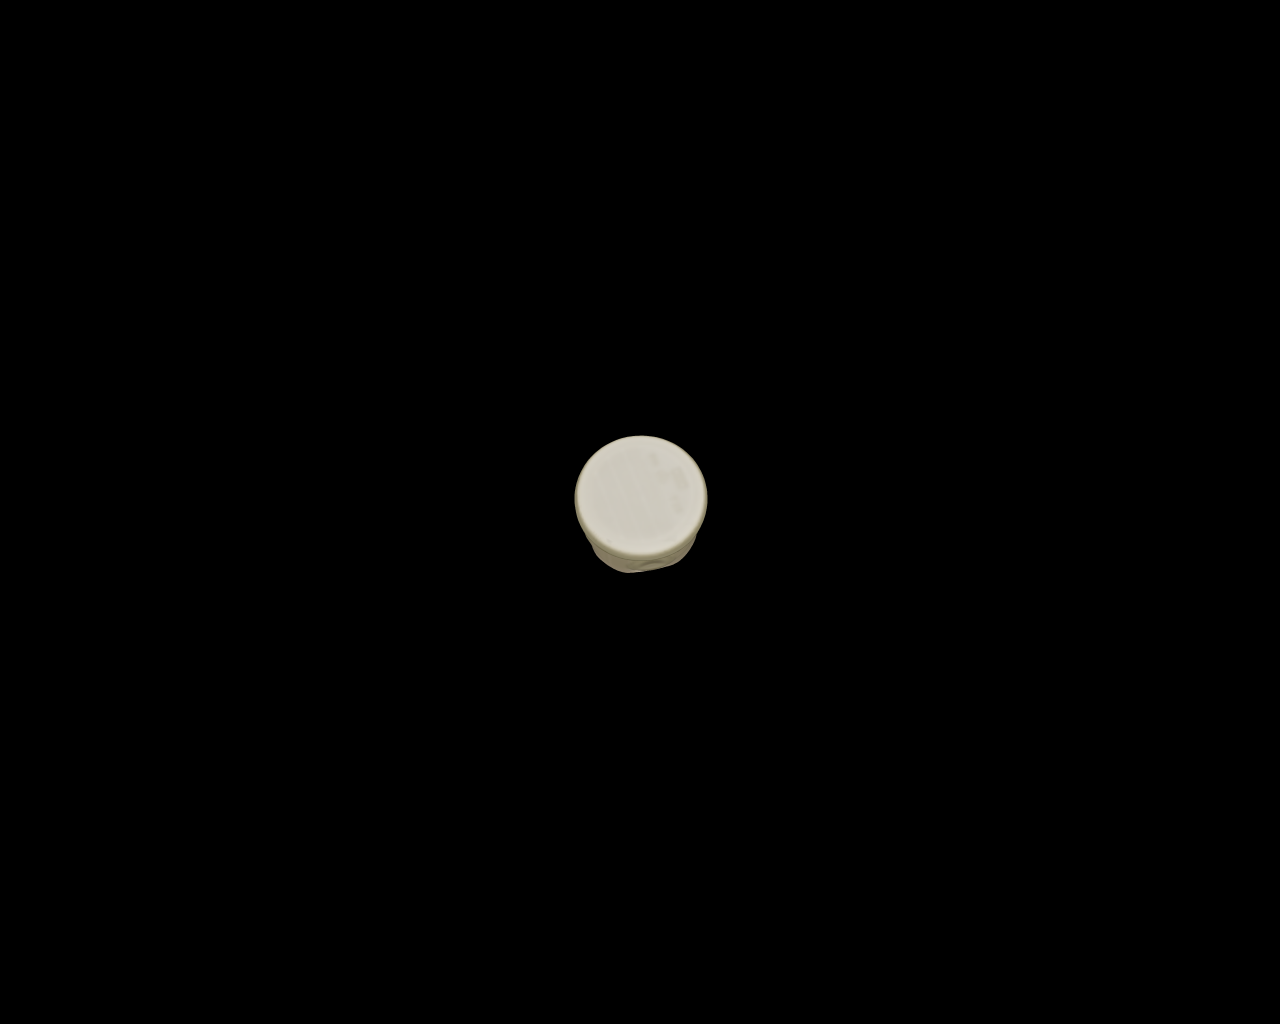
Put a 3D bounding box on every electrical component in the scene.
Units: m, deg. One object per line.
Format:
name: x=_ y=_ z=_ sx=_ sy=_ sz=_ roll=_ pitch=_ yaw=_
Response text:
electrical component: x=0.001 y=-0.003 z=0.650 sx=0.080 sy=0.080 sz=0.051 roll=0 pitch=-20 yaw=0
